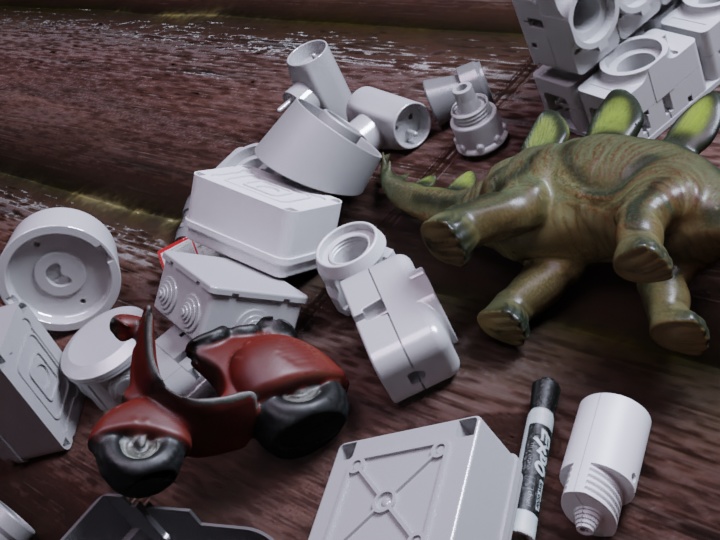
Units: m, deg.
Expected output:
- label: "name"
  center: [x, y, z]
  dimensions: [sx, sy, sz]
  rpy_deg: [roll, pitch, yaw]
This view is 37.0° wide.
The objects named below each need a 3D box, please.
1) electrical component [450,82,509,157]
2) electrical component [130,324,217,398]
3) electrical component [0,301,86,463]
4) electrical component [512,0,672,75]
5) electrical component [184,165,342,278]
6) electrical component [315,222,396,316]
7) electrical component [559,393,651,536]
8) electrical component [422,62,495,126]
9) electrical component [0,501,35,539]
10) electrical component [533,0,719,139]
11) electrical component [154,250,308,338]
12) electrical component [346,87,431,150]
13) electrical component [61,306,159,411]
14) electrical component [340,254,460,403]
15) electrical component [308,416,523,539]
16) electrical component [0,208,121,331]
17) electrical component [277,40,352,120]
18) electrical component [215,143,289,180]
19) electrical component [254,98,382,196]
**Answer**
- label: "electrical component"
  center: [0.098, -0.132, 0.929]
  dimensions: [0.048, 0.062, 0.048]
  rpy_deg: [-18, 37, 14]
- label: "electrical component"
  center: [-0.132, 0.089, 0.821]
  dimensions: [0.056, 0.050, 0.089]
  rpy_deg: [-40, 37, -17]
- label: "electrical component"
  center: [-0.277, 0.091, 0.860]
  dimensions: [0.057, 0.113, 0.078]
  rpy_deg: [-15, 38, 13]
- label: "electrical component"
  center: [0.199, -0.237, 0.861]
  dimensions: [0.150, 0.089, 0.062]
  rpy_deg: [-40, 38, -16]
- label: "electrical component"
  center: [-0.081, -0.042, 0.897]
  dimensions: [0.113, 0.057, 0.078]
  rpy_deg: [22, 21, 29]
- label: "electrical component"
  center: [0.000, 0.000, 0.837]
  dimensions: [0.058, 0.057, 0.078]
  rpy_deg: [-44, 39, -21]
- label: "electrical component"
  center: [0.138, 0.115, 0.618]
  dimensions: [0.043, 0.043, 0.081]
  rpy_deg: [-2, 44, 31]
- label: "electrical component"
  center: [0.090, -0.162, 0.984]
  dimensions: [0.055, 0.045, 0.045]
  rpy_deg: [-20, 37, 11]
- label: "electrical component"
  center: [-0.269, 0.198, 0.788]
  dimensions: [0.040, 0.040, 0.046]
  rpy_deg: [22, 64, 46]
- label: "electrical component"
  center: [0.249, -0.187, 0.898]
  dimensions: [0.186, 0.060, 0.105]
  rpy_deg: [-39, 37, -14]
- label: "electrical component"
  center: [-0.104, 0.025, 0.845]
  dimensions: [0.100, 0.100, 0.048]
  rpy_deg: [30, 107, 50]
- label: "electrical component"
  center: [0.013, -0.131, 0.997]
  dimensions: [0.079, 0.044, 0.077]
  rpy_deg: [-41, 38, -17]
- label: "electrical component"
  center: [-0.200, 0.073, 0.883]
  dimensions: [0.080, 0.051, 0.080]
  rpy_deg: [-18, 37, 14]
- label: "electrical component"
  center: [0.031, 0.038, 0.763]
  dimensions: [0.059, 0.053, 0.095]
  rpy_deg: [-26, 46, 3]
- label: "electrical component"
  center: [0.029, 0.149, 0.621]
  dimensions: [0.109, 0.056, 0.108]
  rpy_deg: [-18, 35, 34]
- label: "electrical component"
  center: [-0.273, -0.005, 0.982]
  dimensions: [0.108, 0.108, 0.060]
  rpy_deg: [-25, 30, 4]
- label: "electrical component"
  center: [-0.049, -0.172, 1.060]
  dimensions: [0.079, 0.077, 0.043]
  rpy_deg: [-44, 39, -19]
- label: "electrical component"
  center: [-0.092, -0.079, 0.993]
  dimensions: [0.089, 0.055, 0.050]
  rpy_deg: [16, 55, 44]
- label: "electrical component"
  center: [-0.033, -0.103, 0.933]
  dimensions: [0.064, 0.099, 0.099]
  rpy_deg: [-55, 35, 12]
